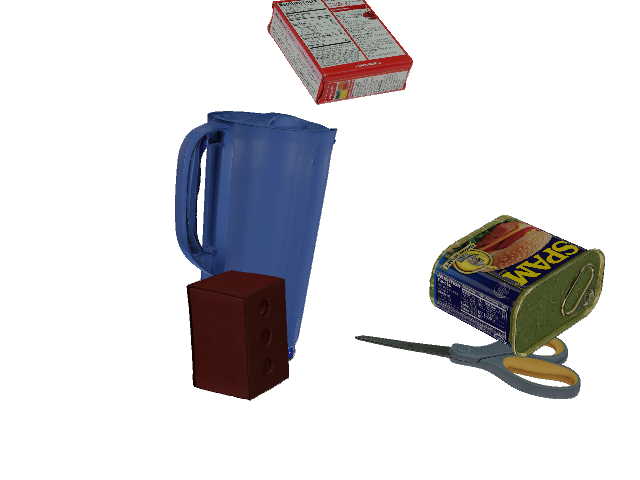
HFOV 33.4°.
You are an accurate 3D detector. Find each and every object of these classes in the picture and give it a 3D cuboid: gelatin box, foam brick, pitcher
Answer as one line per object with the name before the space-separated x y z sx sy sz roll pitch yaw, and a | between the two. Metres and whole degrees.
gelatin box | 0.013 -0.140 0.769 0.073 0.089 0.030 -13 -39 -26
foam brick | -0.058 0.066 0.763 0.051 0.078 0.052 7 17 33
pitcher | -0.071 -0.011 1.106 0.149 0.243 0.145 8 12 1

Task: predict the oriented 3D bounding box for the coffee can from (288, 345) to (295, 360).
coffee can | -0.081 0.083 1.410 0.103 0.140 0.103 2 20 -1

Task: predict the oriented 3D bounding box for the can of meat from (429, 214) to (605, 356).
can of meat | 0.142 0.029 0.779 0.101 0.057 0.084 -27 38 -34

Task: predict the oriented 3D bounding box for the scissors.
scissors | 0.141 0.097 0.979 0.202 0.016 0.096 17 31 17
